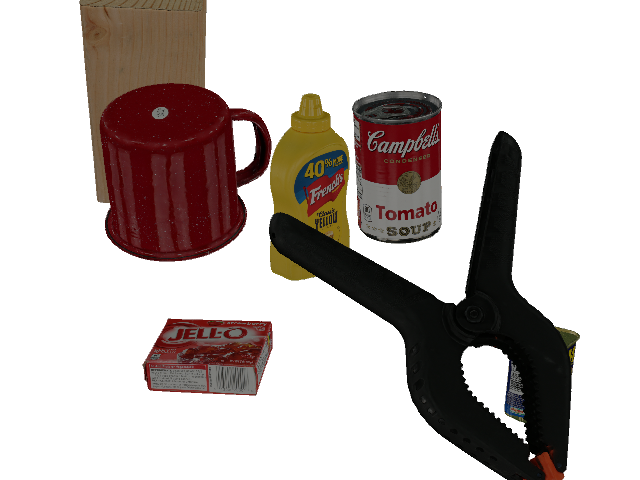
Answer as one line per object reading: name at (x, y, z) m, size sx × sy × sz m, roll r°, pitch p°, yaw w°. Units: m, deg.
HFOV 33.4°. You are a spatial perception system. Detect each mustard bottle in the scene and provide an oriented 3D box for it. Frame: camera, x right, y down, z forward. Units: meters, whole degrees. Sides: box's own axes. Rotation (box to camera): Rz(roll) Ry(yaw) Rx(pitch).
mustard bottle at (-0.010, -0.059, 1.119) m, size 0.096 × 0.192 × 0.058 m, roll -21°, pitch 31°, yaw -39°

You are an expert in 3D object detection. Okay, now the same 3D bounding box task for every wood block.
wood block at (-0.141, -0.132, 0.880) m, size 0.090 × 0.090 × 0.206 m, roll 3°, pitch -43°, yaw -4°

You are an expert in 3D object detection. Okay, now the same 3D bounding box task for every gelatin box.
gelatin box at (-0.087, 0.090, 0.844) m, size 0.089 × 0.030 × 0.073 m, roll 2°, pitch 23°, yaw 8°

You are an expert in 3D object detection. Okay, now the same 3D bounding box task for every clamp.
clamp at (0.071, 0.046, 0.608) m, size 0.164 × 0.210 × 0.036 m, roll -14°, pitch -19°, yaw -12°

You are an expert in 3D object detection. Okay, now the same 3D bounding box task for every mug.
mug at (-0.084, -0.050, 0.680) m, size 0.117 × 0.081 × 0.093 m, roll -18°, pitch 40°, yaw -22°

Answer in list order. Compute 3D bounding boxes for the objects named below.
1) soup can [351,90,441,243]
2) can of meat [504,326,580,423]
soup can at (0.060, -0.057, 0.828) m, size 0.068 × 0.102 × 0.068 m, roll -3°, pitch 26°, yaw 1°
can of meat at (0.244, 0.148, 1.183) m, size 0.058 × 0.084 × 0.101 m, roll 12°, pitch 16°, yaw 30°
